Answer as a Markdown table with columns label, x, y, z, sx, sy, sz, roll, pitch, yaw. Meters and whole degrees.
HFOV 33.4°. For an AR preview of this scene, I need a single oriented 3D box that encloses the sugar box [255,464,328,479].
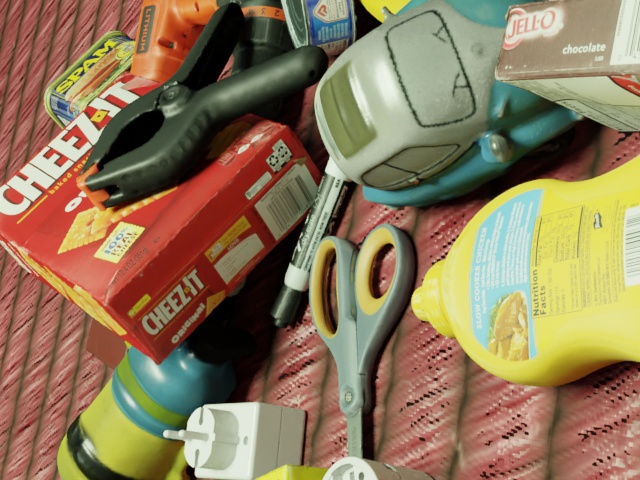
| label | x | y | z | sx | sy | sz | roll | pitch | yaw |
| --- | --- | --- | --- | --- | --- | --- | --- | --- | --- |
| sugar box | -0.050 | 0.206 | 0.654 | 0.177 | 0.048 | 0.093 | -37 | 49 | 47 |

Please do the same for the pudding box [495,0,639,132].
| label | x | y | z | sx | sy | sz | roll | pitch | yaw |
| --- | --- | --- | --- | --- | --- | --- | --- | --- | --- |
| pudding box | 0.144 | -0.073 | 0.446 | 0.114 | 0.089 | 0.039 | 11 | 88 | 55 |

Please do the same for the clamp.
| label | x | y | z | sx | sy | sz | roll | pitch | yaw |
| --- | --- | --- | --- | --- | --- | --- | --- | --- | --- |
| clamp | -0.086 | -0.089 | 0.686 | 0.171 | 0.039 | 0.120 | -35 | 36 | -4 |

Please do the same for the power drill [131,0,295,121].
| label | x | y | z | sx | sy | sz | roll | pitch | yaw |
| --- | --- | --- | --- | --- | --- | --- | --- | --- | --- |
| power drill | -0.075 | -0.157 | 0.816 | 0.188 | 0.057 | 0.184 | -9 | 67 | 50 |

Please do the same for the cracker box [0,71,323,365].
| label | x | y | z | sx | sy | sz | roll | pitch | yaw |
| --- | --- | --- | --- | --- | --- | --- | --- | --- | --- |
| cracker box | -0.123 | -0.027 | 0.735 | 0.164 | 0.072 | 0.214 | -46 | 40 | -17 |

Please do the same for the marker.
| label | x | y | z | sx | sy | sz | roll | pitch | yaw |
| --- | --- | --- | --- | --- | --- | --- | --- | --- | --- |
| marker | -0.005 | 0.001 | 0.689 | 0.020 | 0.020 | 0.121 | 35 | 107 | 54 |

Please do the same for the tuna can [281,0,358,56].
| label | x | y | z | sx | sy | sz | roll | pitch | yaw |
| --- | --- | --- | --- | --- | --- | --- | --- | --- | --- |
| tuna can | -0.004 | -0.162 | 0.697 | 0.086 | 0.033 | 0.086 | 166 | 90 | -82 |

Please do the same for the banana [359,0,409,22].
| label | x | y | z | sx | sy | sz | roll | pitch | yaw |
| --- | --- | --- | --- | --- | --- | --- | --- | --- | --- |
| banana | 0.056 | -0.161 | 0.649 | 0.070 | 0.037 | 0.198 | -60 | 37 | 23 |

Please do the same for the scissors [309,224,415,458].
| label | x | y | z | sx | sy | sz | roll | pitch | yaw |
| --- | --- | --- | --- | --- | --- | --- | --- | --- | --- |
| scissors | 0.031 | 0.076 | 0.614 | 0.096 | 0.016 | 0.202 | -42 | 47 | 38 |

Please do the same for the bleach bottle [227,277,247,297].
| label | x | y | z | sx | sy | sz | roll | pitch | yaw |
| --- | --- | --- | --- | --- | --- | --- | --- | --- | --- |
| bleach bottle | -0.131 | -0.007 | 0.835 | 0.251 | 0.068 | 0.102 | 19 | 89 | 52 |

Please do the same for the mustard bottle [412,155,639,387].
| label | x | y | z | sx | sy | sz | roll | pitch | yaw |
| --- | --- | --- | --- | --- | --- | --- | --- | --- | --- |
| mustard bottle | 0.111 | 0.018 | 0.485 | 0.192 | 0.058 | 0.096 | -16 | 65 | 51 |

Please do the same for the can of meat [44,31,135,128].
| label | x | y | z | sx | sy | sz | roll | pitch | yaw |
| --- | --- | --- | --- | --- | --- | --- | --- | --- | --- |
| can of meat | -0.178 | -0.129 | 0.925 | 0.102 | 0.057 | 0.084 | -46 | 35 | -13 |

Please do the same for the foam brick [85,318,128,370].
| label | x | y | z | sx | sy | sz | roll | pitch | yaw |
| --- | --- | --- | --- | --- | --- | --- | --- | --- | --- |
| foam brick | -0.138 | 0.073 | 0.820 | 0.078 | 0.052 | 0.051 | 18 | 93 | 55 |
